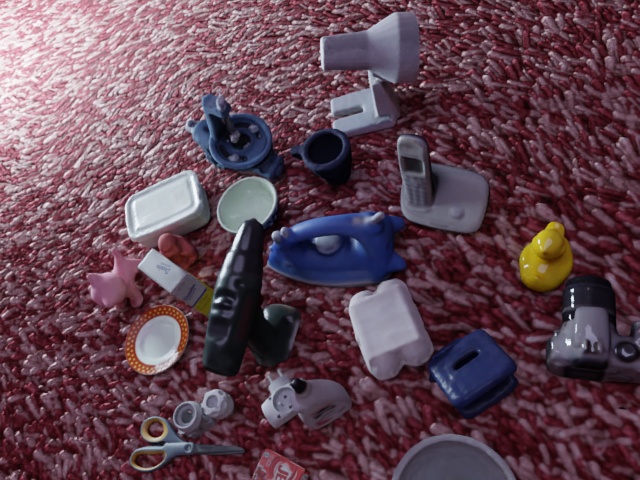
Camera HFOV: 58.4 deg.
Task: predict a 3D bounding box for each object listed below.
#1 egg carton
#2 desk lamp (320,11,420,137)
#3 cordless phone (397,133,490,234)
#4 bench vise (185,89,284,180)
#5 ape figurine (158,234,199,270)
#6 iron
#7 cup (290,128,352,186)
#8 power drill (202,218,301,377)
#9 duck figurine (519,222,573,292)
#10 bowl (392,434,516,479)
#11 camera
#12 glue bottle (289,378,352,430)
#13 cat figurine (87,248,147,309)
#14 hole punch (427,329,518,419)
[{"bbox_3d":[0.106,0.138,0.890,0.107,0.070,0.150,-25,57,5],"label":"egg carton"},{"bbox_3d":[0.094,-0.301,1.046,0.203,0.214,0.118,-13,59,13],"label":"desk lamp"},{"bbox_3d":[0.193,-0.095,0.916,0.147,0.185,0.094,12,67,25],"label":"cordless phone"},{"bbox_3d":[-0.190,-0.199,1.087,0.206,0.220,0.121,4,64,21],"label":"bench vise"},{"bbox_3d":[-0.273,0.020,1.074,0.077,0.092,0.076,-5,61,17],"label":"ape figurine"},{"bbox_3d":[0.009,0.003,0.954,0.257,0.142,0.118,-7,61,16],"label":"iron"},{"bbox_3d":[0.010,-0.144,1.061,0.117,0.095,0.092,3,64,21],"label":"cup"},{"bbox_3d":[-0.104,0.109,0.896,0.075,0.209,0.230,6,65,22],"label":"power drill"},{"bbox_3d":[0.340,0.021,0.861,0.077,0.086,0.105,21,71,28],"label":"duck figurine"},{"bbox_3d":[0.178,0.345,0.749,0.167,0.075,0.167,-8,60,15],"label":"bowl"},{"bbox_3d":[0.386,0.118,0.783,0.142,0.101,0.137,2,64,20],"label":"camera"},{"bbox_3d":[-0.009,0.226,0.820,0.078,0.173,0.037,-36,57,-2],"label":"glue bottle"},{"bbox_3d":[-0.381,0.077,1.065,0.067,0.118,0.128,-6,61,17],"label":"cat figurine"},{"bbox_3d":[0.212,0.185,0.814,0.108,0.091,0.101,-35,57,-1],"label":"hole punch"}]
